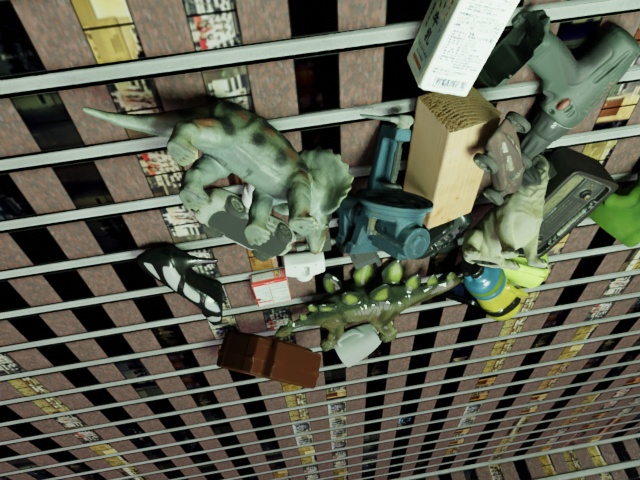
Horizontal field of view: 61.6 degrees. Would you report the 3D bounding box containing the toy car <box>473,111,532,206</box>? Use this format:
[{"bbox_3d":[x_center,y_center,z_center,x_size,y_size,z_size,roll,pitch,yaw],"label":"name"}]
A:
[{"bbox_3d":[0.280,-0.116,0.805,0.089,0.053,0.202,-49,155,1],"label":"toy car"}]

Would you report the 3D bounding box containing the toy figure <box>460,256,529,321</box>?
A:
[{"bbox_3d":[0.342,0.095,1.086,0.089,0.082,0.180,-47,127,9],"label":"toy figure"}]

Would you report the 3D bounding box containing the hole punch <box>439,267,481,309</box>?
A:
[{"bbox_3d":[0.337,0.104,1.199,0.142,0.092,0.116,17,175,-35],"label":"hole punch"}]

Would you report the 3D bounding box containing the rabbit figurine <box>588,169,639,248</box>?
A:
[{"bbox_3d":[0.591,-0.082,0.990,0.121,0.159,0.170,23,116,-24],"label":"rabbit figurine"}]

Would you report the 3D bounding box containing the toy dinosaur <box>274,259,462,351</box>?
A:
[{"bbox_3d":[0.123,0.132,1.157,0.472,0.105,0.198,-16,139,1],"label":"toy dinosaur"}]

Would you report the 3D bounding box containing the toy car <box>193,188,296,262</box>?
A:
[{"bbox_3d":[-0.126,-0.023,0.935,0.073,0.056,0.201,-39,136,22],"label":"toy car"}]

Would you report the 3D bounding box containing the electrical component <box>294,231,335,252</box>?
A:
[{"bbox_3d":[-0.002,-0.003,1.017,0.094,0.021,0.063,-9,142,-3],"label":"electrical component"}]

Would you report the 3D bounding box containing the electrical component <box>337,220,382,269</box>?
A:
[{"bbox_3d":[0.077,0.012,1.018,0.048,0.075,0.119,-20,144,9],"label":"electrical component"}]

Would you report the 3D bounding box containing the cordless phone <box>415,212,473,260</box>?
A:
[{"bbox_3d":[0.239,-0.016,1.036,0.184,0.089,0.146,15,135,-46],"label":"cordless phone"}]

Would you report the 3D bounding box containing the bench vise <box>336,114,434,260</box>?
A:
[{"bbox_3d":[0.099,-0.081,0.853,0.129,0.224,0.240,0,111,-21],"label":"bench vise"}]

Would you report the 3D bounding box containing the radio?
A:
[{"bbox_3d":[0.430,-0.060,1.015,0.131,0.073,0.229,9,138,-25],"label":"radio"}]

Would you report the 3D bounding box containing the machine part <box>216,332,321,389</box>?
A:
[{"bbox_3d":[-0.113,0.272,1.222,0.201,0.087,0.201,25,161,-39],"label":"machine part"}]

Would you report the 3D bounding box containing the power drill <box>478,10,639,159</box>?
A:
[{"bbox_3d":[0.326,-0.223,0.781,0.207,0.086,0.232,19,133,-28],"label":"power drill"}]

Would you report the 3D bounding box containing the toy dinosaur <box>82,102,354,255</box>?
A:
[{"bbox_3d":[-0.102,-0.116,0.757,0.404,0.192,0.131,38,131,-25],"label":"toy dinosaur"}]

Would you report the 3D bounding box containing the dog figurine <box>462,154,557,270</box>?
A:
[{"bbox_3d":[0.331,-0.051,0.963,0.121,0.190,0.172,19,165,-38],"label":"dog figurine"}]

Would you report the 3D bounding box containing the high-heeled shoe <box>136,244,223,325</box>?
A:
[{"bbox_3d":[-0.263,0.100,1.036,0.145,0.086,0.248,-2,137,-8],"label":"high-heeled shoe"}]

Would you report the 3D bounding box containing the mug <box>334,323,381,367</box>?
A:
[{"bbox_3d":[0.089,0.245,1.317,0.107,0.081,0.109,-31,135,4],"label":"mug"}]
